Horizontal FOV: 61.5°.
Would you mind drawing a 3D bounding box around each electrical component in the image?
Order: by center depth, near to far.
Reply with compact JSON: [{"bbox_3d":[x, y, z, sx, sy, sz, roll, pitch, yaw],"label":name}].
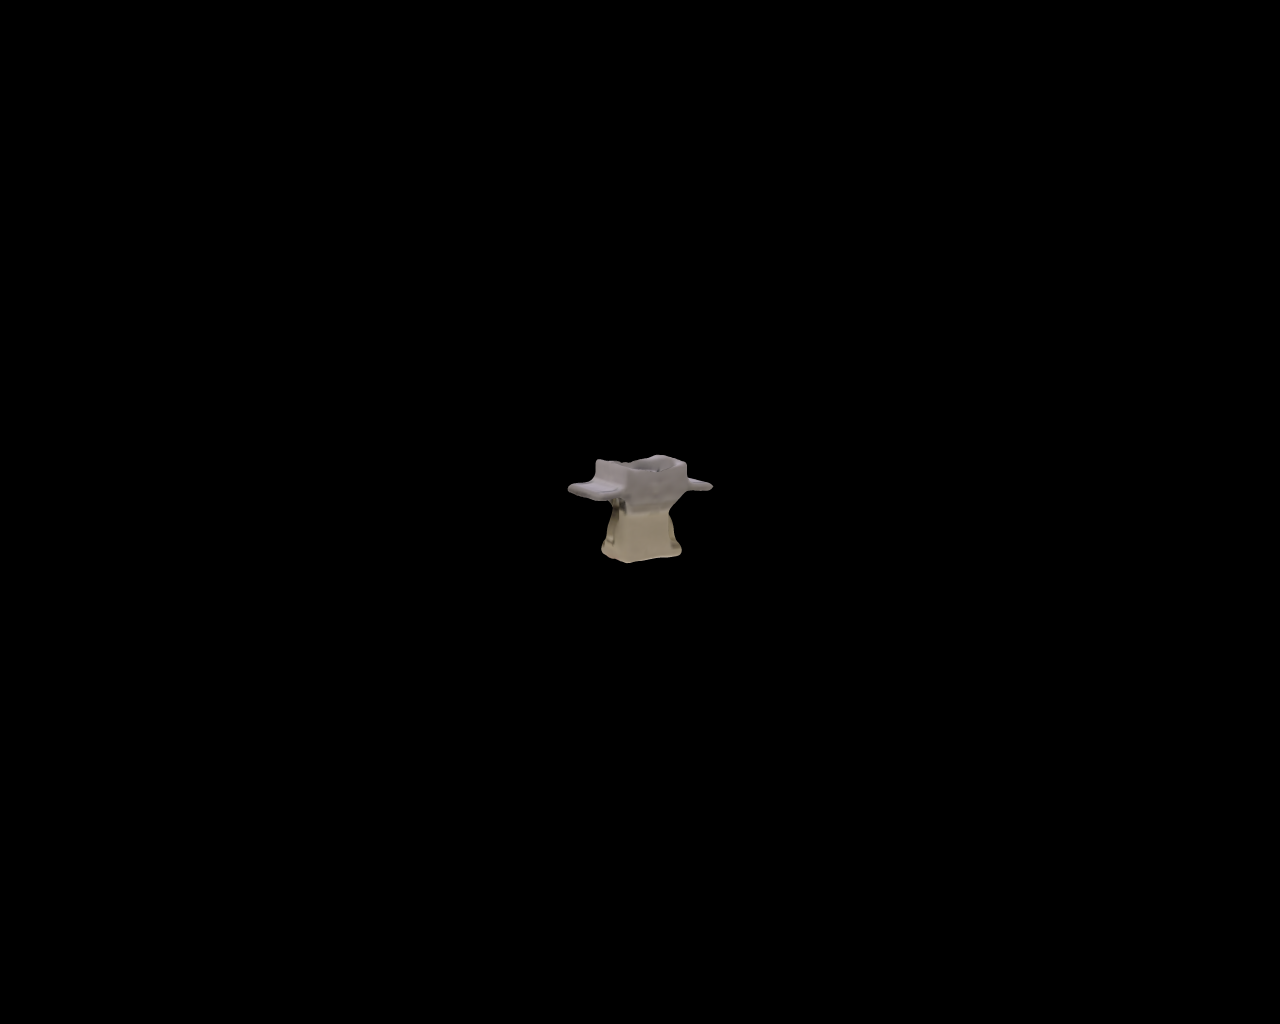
[{"bbox_3d":[0.001,-0.003,0.650,0.081,0.063,0.042,-5,12,-28],"label":"electrical component"}]
